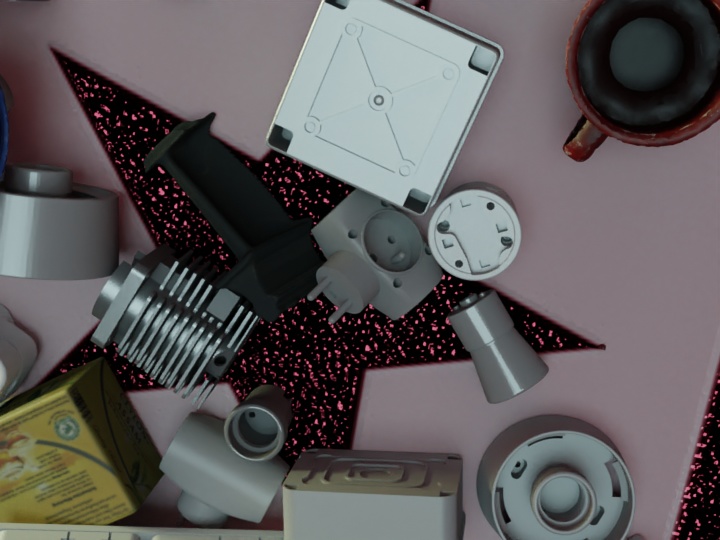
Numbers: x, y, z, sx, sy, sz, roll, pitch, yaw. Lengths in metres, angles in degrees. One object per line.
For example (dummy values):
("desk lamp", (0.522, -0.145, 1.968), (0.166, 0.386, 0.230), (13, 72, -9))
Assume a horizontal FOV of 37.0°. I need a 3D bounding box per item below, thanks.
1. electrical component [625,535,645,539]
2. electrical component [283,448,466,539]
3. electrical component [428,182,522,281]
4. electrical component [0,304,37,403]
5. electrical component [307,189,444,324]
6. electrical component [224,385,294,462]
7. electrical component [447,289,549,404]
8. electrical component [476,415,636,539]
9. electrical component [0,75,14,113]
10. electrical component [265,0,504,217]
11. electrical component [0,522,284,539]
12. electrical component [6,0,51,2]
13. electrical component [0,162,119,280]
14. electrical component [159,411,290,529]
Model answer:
("electrical component", (0.168, 0.217, 0.695), (0.096, 0.061, 0.061), (-35, 96, 15))
("electrical component", (0.010, 0.157, 0.697), (0.113, 0.078, 0.057), (1, 101, 9))
("electrical component", (0.071, -0.026, 0.657), (0.055, 0.047, 0.055), (2, 104, 8))
("electrical component", (-0.271, 0.049, 0.724), (0.095, 0.059, 0.053), (36, 107, -1))
("electrical component", (0.000, 0.000, 0.663), (0.077, 0.079, 0.044), (47, 150, -4))
("electrical component", (-0.065, 0.100, 0.711), (0.040, 0.046, 0.040), (2, 104, 8))
("electrical component", (0.084, 0.045, 0.677), (0.044, 0.044, 0.065), (-30, 93, 15))
("electrical component", (0.127, 0.144, 0.695), (0.099, 0.064, 0.099), (0, 92, 2))
("electrical component", (-0.261, -0.103, 0.694), (0.078, 0.040, 0.040), (-30, 98, 15))
("electrical component", (0.015, -0.103, 0.642), (0.109, 0.056, 0.108), (25, 106, 2))
("electrical component", (-0.143, 0.227, 0.708), (0.186, 0.060, 0.105), (3, 127, -6))
("electrical component", (-0.260, -0.222, 0.652), (0.150, 0.061, 0.089), (13, 106, 5))
("electrical component", (-0.202, -0.034, 0.670), (0.108, 0.108, 0.060), (9, 99, 7))
("electrical component", (-0.099, 0.147, 0.729), (0.077, 0.044, 0.079), (29, 107, 1))
